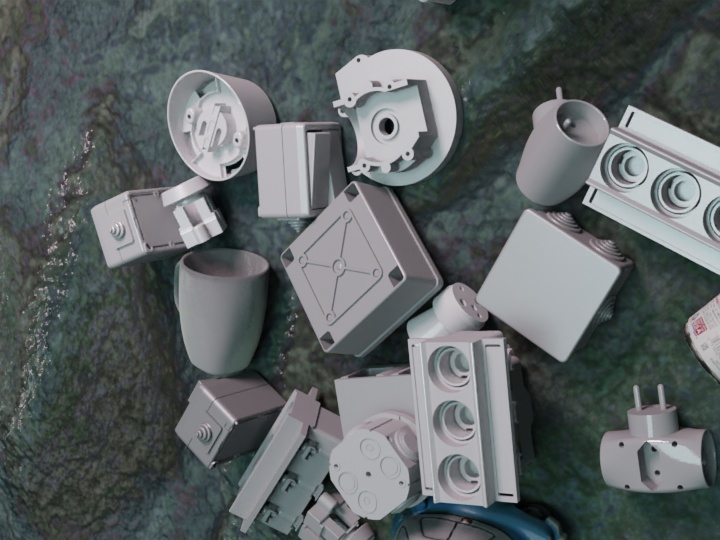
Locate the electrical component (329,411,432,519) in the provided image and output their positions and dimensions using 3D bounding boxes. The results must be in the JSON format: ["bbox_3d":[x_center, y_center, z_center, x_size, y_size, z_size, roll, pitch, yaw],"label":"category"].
[{"bbox_3d":[0.019,0.158,0.867,0.080,0.051,0.080,5,100,31],"label":"electrical component"}]

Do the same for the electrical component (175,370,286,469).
[{"bbox_3d":[-0.125,0.137,1.000,0.061,0.096,0.061,42,116,23],"label":"electrical component"}]

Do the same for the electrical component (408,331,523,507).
[{"bbox_3d":[0.084,0.109,0.813,0.079,0.063,0.121,-2,96,32],"label":"electrical component"}]

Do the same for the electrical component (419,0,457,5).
[{"bbox_3d":[0.071,-0.282,0.841,0.109,0.056,0.108,-35,79,30],"label":"electrical component"}]

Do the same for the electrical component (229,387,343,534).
[{"bbox_3d":[-0.062,0.179,0.983,0.063,0.078,0.121,28,114,-7],"label":"electrical component"}]

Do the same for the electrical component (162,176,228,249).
[{"bbox_3d":[-0.155,-0.055,1.006,0.048,0.066,0.055,-25,99,3],"label":"electrical component"}]

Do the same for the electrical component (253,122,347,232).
[{"bbox_3d":[-0.049,-0.081,0.941,0.061,0.062,0.096,1,98,31],"label":"electrical component"}]

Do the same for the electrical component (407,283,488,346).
[{"bbox_3d":[0.073,0.043,0.896,0.055,0.045,0.045,-44,75,28],"label":"electrical component"}]

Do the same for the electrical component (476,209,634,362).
[{"bbox_3d":[0.153,0.009,0.839,0.100,0.048,0.099,36,114,22],"label":"electrical component"}]

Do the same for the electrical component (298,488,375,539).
[{"bbox_3d":[-0.020,0.239,0.979,0.055,0.048,0.066,38,137,18],"label":"electrical component"}]

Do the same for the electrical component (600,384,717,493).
[{"bbox_3d":[0.224,0.126,0.817,0.077,0.043,0.079,-7,93,32],"label":"electrical component"}]

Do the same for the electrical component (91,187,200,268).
[{"bbox_3d":[-0.211,-0.039,1.025,0.061,0.096,0.061,-20,87,32],"label":"electrical component"}]

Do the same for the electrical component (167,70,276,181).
[{"bbox_3d":[-0.127,-0.131,0.979,0.099,0.064,0.099,5,100,31],"label":"electrical component"}]

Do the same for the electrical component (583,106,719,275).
[{"bbox_3d":[0.234,-0.057,0.772,0.121,0.063,0.078,31,112,24],"label":"electrical component"}]

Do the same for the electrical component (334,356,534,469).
[{"bbox_3d":[0.063,0.125,0.904,0.150,0.062,0.089,-7,94,32],"label":"electrical component"}]

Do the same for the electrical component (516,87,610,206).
[{"bbox_3d":[0.152,-0.103,0.819,0.077,0.043,0.079,116,158,-55],"label":"electrical component"}]

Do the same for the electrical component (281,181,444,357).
[{"bbox_3d":[0.000,0.000,0.911,0.109,0.056,0.108,-44,58,29],"label":"electrical component"}]
